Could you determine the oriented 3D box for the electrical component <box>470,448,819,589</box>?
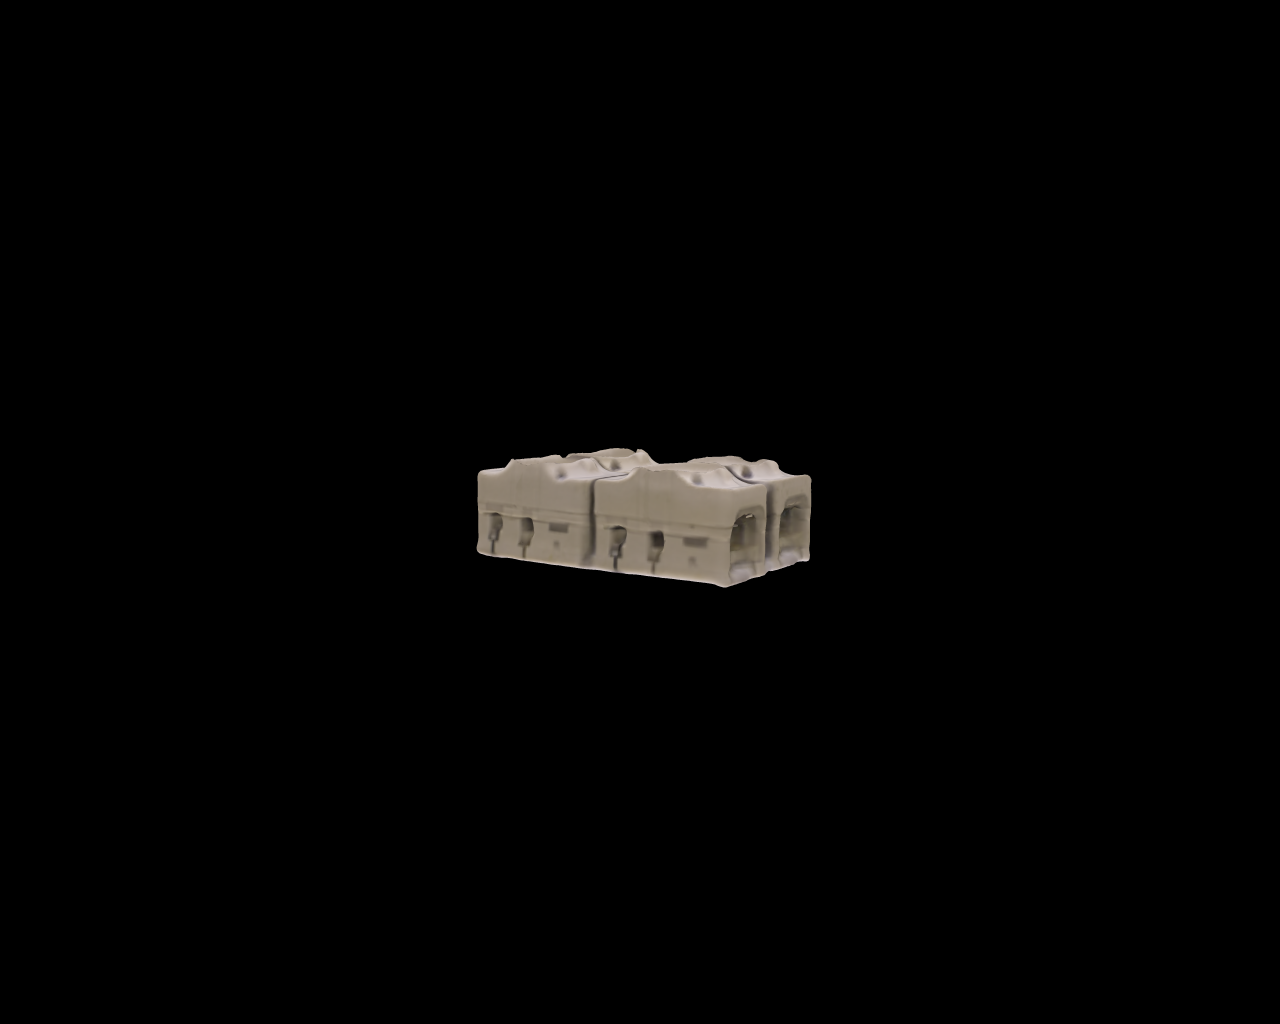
[{"bbox_3d":[0.001,-0.003,0.650,0.186,0.060,0.105,6,10,36],"label":"electrical component"}]
